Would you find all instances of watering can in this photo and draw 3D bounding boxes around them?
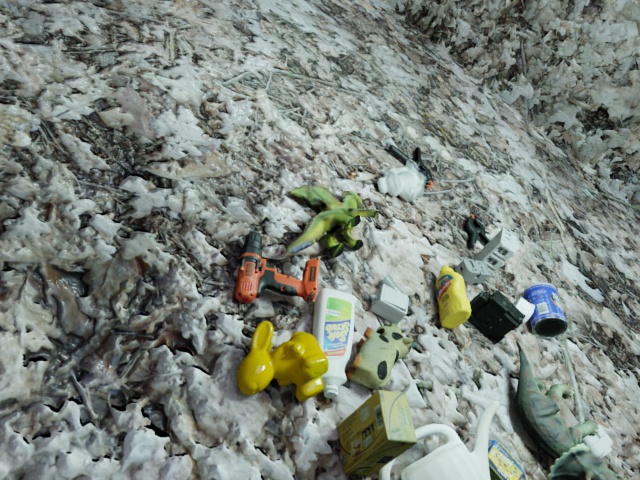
[{"bbox_3d":[0.286,0.471,1.035,0.350,0.101,0.228,-15,58,-25],"label":"watering can"}]

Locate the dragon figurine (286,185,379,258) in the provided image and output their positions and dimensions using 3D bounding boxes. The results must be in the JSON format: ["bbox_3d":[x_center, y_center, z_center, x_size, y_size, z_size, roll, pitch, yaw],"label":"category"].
[{"bbox_3d":[0.004,-0.073,1.447,0.413,0.120,0.246,-11,40,-43],"label":"dragon figurine"}]

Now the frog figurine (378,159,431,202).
[{"bbox_3d":[0.274,-0.186,1.745,0.160,0.121,0.139,-31,77,-11],"label":"frog figurine"}]
